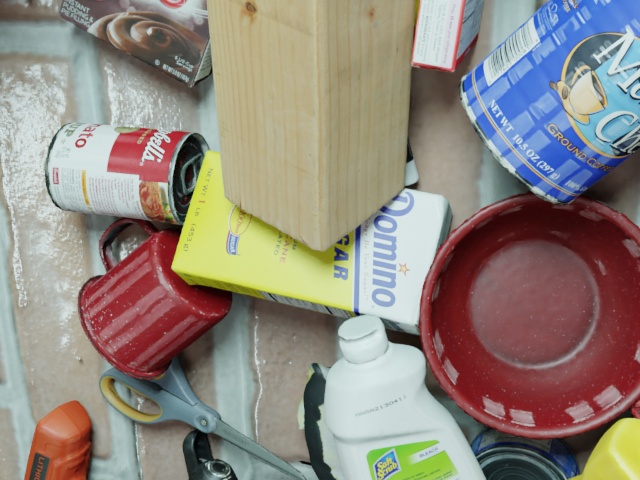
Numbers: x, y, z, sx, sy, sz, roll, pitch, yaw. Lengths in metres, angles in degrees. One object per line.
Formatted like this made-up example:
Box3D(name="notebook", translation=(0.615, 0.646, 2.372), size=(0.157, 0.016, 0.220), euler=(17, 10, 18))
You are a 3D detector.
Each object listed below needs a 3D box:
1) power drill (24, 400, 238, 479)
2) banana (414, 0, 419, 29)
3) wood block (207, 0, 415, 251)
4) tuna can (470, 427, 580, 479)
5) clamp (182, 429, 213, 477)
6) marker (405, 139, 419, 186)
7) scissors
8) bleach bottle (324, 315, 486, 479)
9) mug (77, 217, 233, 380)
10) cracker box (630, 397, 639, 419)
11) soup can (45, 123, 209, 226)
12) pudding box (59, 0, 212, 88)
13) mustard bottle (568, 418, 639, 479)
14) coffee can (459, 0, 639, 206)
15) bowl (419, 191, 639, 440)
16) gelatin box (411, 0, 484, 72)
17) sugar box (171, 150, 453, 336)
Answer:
Box3D(name="power drill", translation=(-0.159, 0.216, 0.890), size=(0.188, 0.057, 0.185), euler=(32, 121, 20))
Box3D(name="banana", translation=(0.009, -0.201, 0.657), size=(0.070, 0.037, 0.198), euler=(-37, 94, 12))
Box3D(name="wood block", translation=(-0.005, -0.108, 0.641), size=(0.091, 0.090, 0.206), euler=(30, 140, 29))
Box3D(name="tuna can", translation=(0.149, 0.180, 0.798), size=(0.086, 0.033, 0.086), euler=(8, 117, 17))
Box3D(name="clamp", translation=(-0.088, 0.241, 0.913), size=(0.120, 0.039, 0.172), euler=(38, 120, 12))
Box3D(name="marker", translation=(0.043, -0.094, 0.713), size=(0.020, 0.020, 0.121), euler=(-8, 111, 23))
Box3D(name="scissors", translation=(-0.096, 0.124, 0.849), size=(0.202, 0.016, 0.096), euler=(11, 111, 28))
Box3D(name="bleach bottle", translation=(0.069, 0.160, 0.734), size=(0.102, 0.068, 0.251), euler=(-23, 114, -9))
Box3D(name="mug", translation=(-0.126, 0.035, 0.804), size=(0.082, 0.093, 0.117), euler=(-37, 73, 25))
Box3D(name="cracker box", translation=(0.320, 0.153, 0.699), size=(0.164, 0.072, 0.213), euler=(-22, 106, 28))
Box3D(name="soup can", translation=(-0.138, -0.048, 0.774), size=(0.102, 0.068, 0.068), euler=(7, 117, 18))
Box3D(name="pudding box", translation=(-0.113, -0.170, 0.722), size=(0.113, 0.039, 0.090), euler=(28, 121, 6))
Box3D(name="mustard bottle", translation=(0.198, 0.198, 0.718), size=(0.096, 0.058, 0.192), euler=(33, 142, 10))
Box3D(name="coffee can", translation=(0.166, -0.102, 0.616), size=(0.103, 0.102, 0.140), euler=(45, 121, -5))
Box3D(name="bowl", translation=(0.145, 0.046, 0.704), size=(0.162, 0.055, 0.162), euler=(0, 96, 3))
Box3D(name="gelatin box", translation=(0.080, -0.154, 0.639), size=(0.030, 0.073, 0.089), euler=(12, 118, 14))
Box3D(name="sugar box", translation=(-0.005, 0.001, 0.736), size=(0.176, 0.048, 0.093), euler=(11, 77, 17))
